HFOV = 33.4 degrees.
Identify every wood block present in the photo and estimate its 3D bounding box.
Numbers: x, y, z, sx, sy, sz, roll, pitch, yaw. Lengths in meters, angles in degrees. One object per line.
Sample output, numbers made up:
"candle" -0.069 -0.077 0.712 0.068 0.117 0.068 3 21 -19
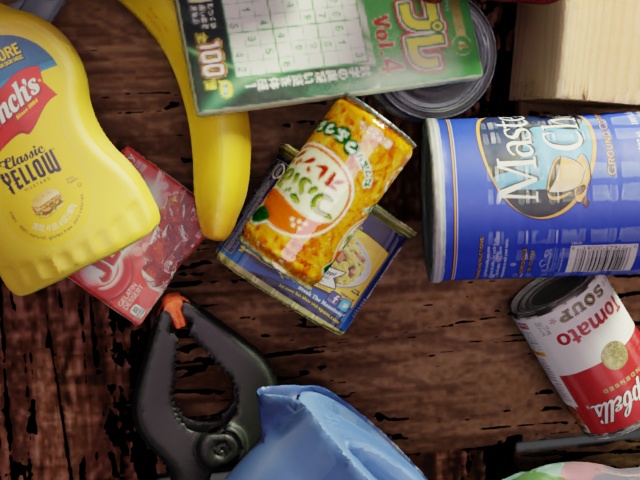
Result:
"wood block" 0.184 -0.188 0.674 0.090 0.090 0.206 4 96 -10

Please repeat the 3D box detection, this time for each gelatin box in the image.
"gelatin box" -0.118 -0.003 0.669 0.073 0.030 0.089 37 88 -12

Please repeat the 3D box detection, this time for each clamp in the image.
"clamp" -0.072 0.138 0.690 0.164 0.036 0.210 -26 104 -7

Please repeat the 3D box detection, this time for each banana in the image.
"banana" -0.083 -0.099 0.653 0.070 0.037 0.198 -29 87 14

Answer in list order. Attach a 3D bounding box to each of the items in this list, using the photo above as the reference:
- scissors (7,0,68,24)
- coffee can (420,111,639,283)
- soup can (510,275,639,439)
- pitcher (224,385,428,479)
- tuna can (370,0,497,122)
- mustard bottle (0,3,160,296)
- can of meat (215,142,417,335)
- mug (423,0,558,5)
"scissors" -0.180 -0.150 0.637 0.096 0.016 0.202 23 97 -3
"coffee can" 0.136 -0.027 0.662 0.140 0.103 0.103 -2 97 2
"soup can" 0.180 0.072 0.713 0.068 0.068 0.102 -34 100 -5
"pitcher" -0.031 0.220 0.631 0.243 0.149 0.144 -48 138 5
"tuna can" 0.070 -0.119 0.689 0.086 0.034 0.086 -1 97 -10
"mustard bottle" -0.175 -0.072 0.609 0.096 0.058 0.191 -26 97 4
"can of meat" -0.004 0.001 0.677 0.102 0.057 0.084 33 91 -12
"mug" 0.105 -0.192 0.617 0.081 0.093 0.117 1 89 -20
